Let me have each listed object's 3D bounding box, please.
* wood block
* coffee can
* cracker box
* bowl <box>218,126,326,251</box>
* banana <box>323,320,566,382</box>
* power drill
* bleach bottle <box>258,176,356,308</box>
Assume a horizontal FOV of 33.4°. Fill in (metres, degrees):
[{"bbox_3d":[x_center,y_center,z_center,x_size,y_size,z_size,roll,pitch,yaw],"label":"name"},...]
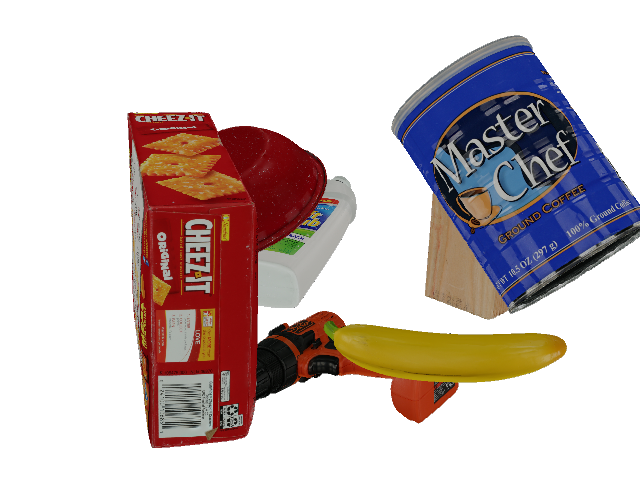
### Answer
[{"bbox_3d":[0.179,-0.034,1.140,0.090,0.206,0.090,20,27,38],"label":"wood block"},{"bbox_3d":[0.124,-0.041,0.666,0.102,0.140,0.103,-30,-13,-8],"label":"coffee can"},{"bbox_3d":[-0.092,0.016,0.736,0.072,0.164,0.214,-2,22,-12],"label":"cracker box"},{"bbox_3d":[-0.079,-0.052,0.941,0.162,0.055,0.162,-16,37,12],"label":"bowl"},{"bbox_3d":[0.095,0.085,0.843,0.198,0.037,0.069,6,28,9],"label":"banana"},{"bbox_3d":[0.024,0.121,1.010,0.188,0.057,0.184,9,20,30],"label":"power drill"},{"bbox_3d":[-0.025,-0.012,1.339,0.103,0.068,0.250,8,34,20],"label":"bleach bottle"}]
